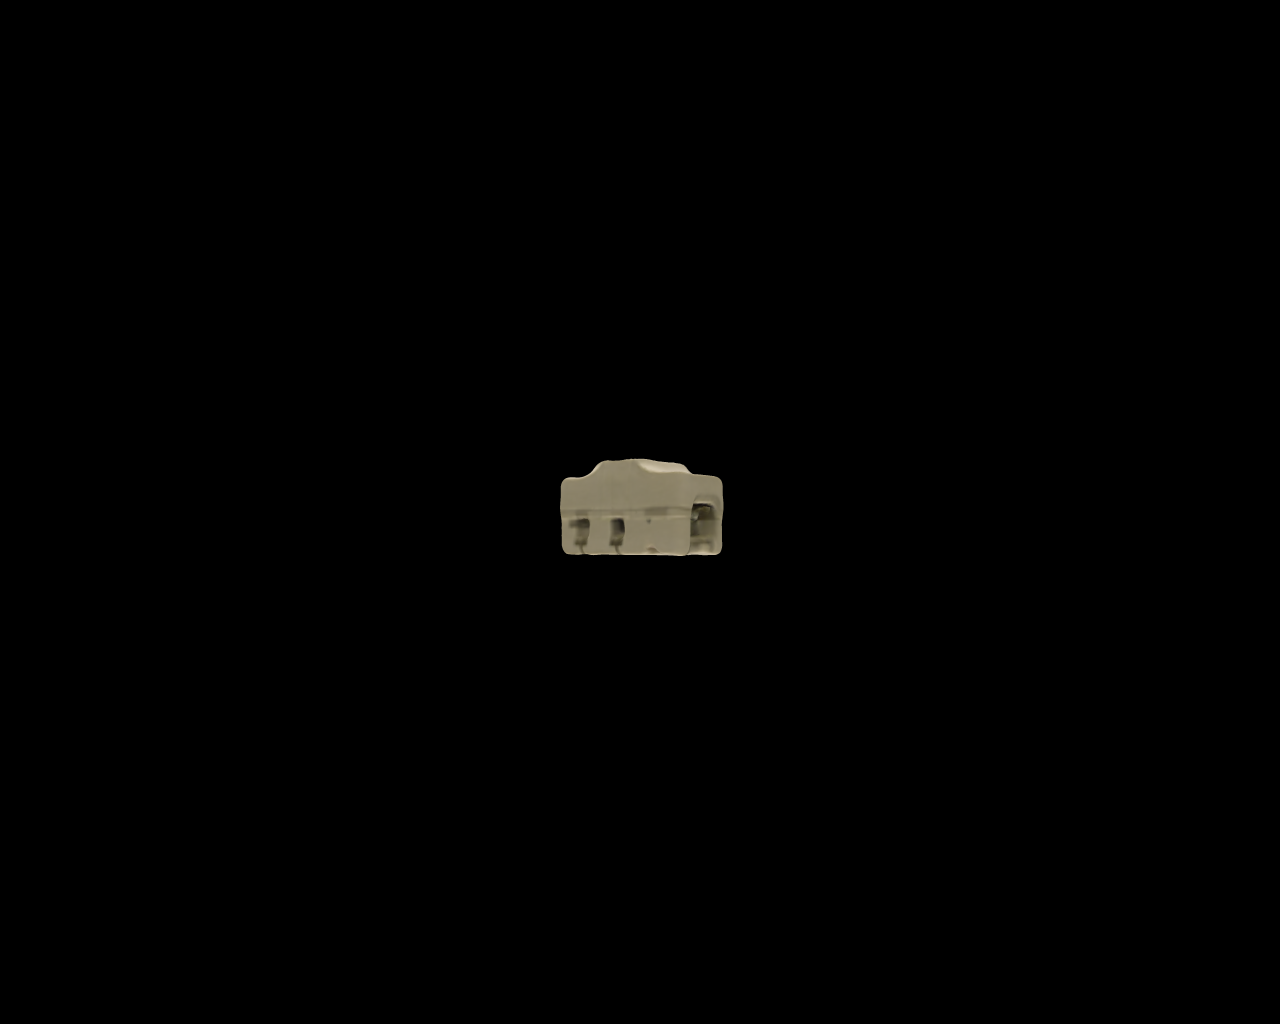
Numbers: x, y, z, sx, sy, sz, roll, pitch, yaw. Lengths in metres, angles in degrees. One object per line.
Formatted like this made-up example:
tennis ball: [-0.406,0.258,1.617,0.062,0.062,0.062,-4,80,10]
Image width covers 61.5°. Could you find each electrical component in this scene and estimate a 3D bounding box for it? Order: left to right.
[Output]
electrical component: [0.001,-0.003,0.650,0.089,0.055,0.050,-1,-2,34]
